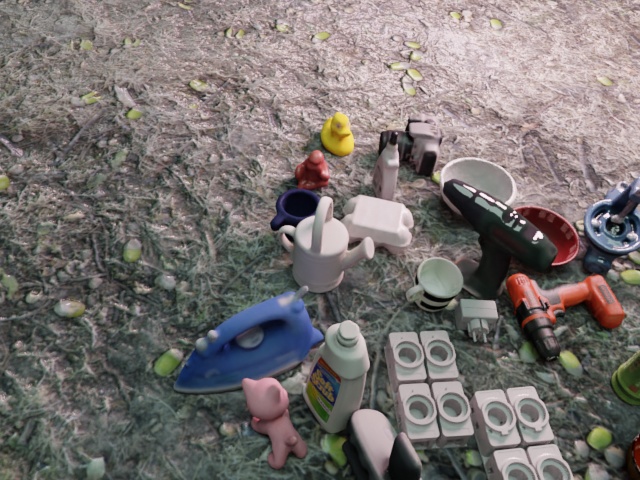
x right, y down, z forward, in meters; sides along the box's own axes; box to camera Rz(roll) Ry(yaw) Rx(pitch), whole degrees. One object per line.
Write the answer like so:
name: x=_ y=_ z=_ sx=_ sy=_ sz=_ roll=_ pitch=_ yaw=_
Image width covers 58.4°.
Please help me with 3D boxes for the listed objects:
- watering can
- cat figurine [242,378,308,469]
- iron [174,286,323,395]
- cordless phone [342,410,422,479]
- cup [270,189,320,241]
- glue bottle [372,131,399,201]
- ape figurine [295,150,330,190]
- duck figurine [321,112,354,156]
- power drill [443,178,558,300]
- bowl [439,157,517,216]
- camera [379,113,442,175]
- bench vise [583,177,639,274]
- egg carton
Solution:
watering can: x=0.010 y=0.002 z=1.050 sx=0.173 sy=0.194 sz=0.101 roll=-1 pitch=50 yaw=-7
cat figurine: x=-0.069 y=0.266 z=0.869 sx=0.067 sy=0.118 sz=0.127 roll=-23 pitch=56 yaw=-23
iron: x=-0.123 y=0.160 z=0.937 sx=0.259 sy=0.141 sz=0.118 roll=-23 pitch=55 yaw=-23
cordless phone: x=0.099 y=0.294 z=0.817 sx=0.094 sy=0.185 sz=0.147 roll=-20 pitch=54 yaw=-20
cup: x=-0.052 y=-0.034 z=1.139 sx=0.091 sy=0.095 sz=0.118 roll=38 pitch=57 yaw=24
glue bottle: x=0.145 y=-0.159 z=1.214 sx=0.037 sy=0.173 sz=0.078 roll=-6 pitch=51 yaw=-10
ape figurine: x=-0.013 y=-0.156 z=1.249 sx=0.077 sy=0.092 sz=0.076 roll=27 pitch=53 yaw=17
duck figurine: x=0.043 y=-0.262 z=1.348 sx=0.078 sy=0.086 sz=0.104 roll=-16 pitch=53 yaw=-18
power drill: x=0.309 y=0.010 z=1.063 sx=0.229 sy=0.208 sz=0.076 roll=30 pitch=54 yaw=19
bowl: x=0.335 y=-0.099 z=1.246 sx=0.167 sy=0.075 sz=0.167 roll=3 pitch=50 yaw=-3
camera: x=0.208 y=-0.236 z=1.332 sx=0.137 sy=0.101 sz=0.143 roll=5 pitch=50 yaw=-1
bench vise: x=0.593 y=-0.066 z=1.148 sx=0.121 sy=0.220 sz=0.207 roll=9 pitch=50 yaw=3
egg carton: x=0.115 y=-0.032 z=1.171 sx=0.150 sy=0.069 sz=0.107 roll=12 pitch=50 yaw=4
